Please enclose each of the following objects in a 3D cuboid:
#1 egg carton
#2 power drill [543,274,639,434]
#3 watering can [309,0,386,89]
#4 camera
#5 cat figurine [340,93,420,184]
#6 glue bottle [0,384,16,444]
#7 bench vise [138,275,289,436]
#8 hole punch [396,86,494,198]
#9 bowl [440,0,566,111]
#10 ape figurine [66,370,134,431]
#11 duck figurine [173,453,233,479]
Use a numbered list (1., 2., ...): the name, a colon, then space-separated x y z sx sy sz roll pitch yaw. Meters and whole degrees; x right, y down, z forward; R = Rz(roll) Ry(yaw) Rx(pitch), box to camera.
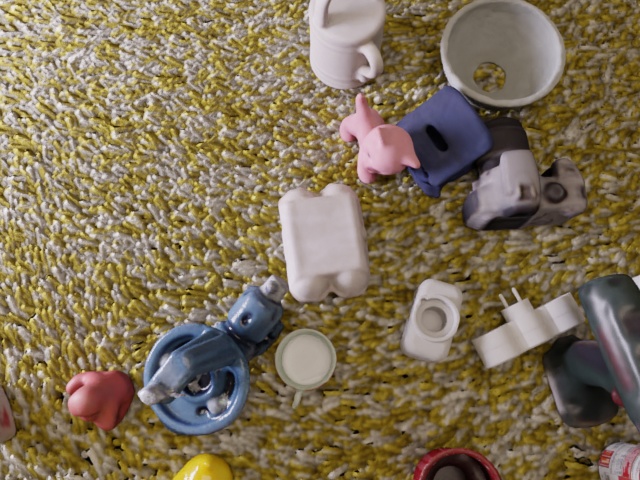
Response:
1. egg carton: 0.007 0.003 0.724 0.107 0.069 0.150 -9 75 -2
2. power drill: 0.323 0.157 0.613 0.075 0.208 0.229 -14 76 -4
3. watering can: 0.029 -0.292 0.738 0.172 0.194 0.101 38 78 9
4. camera: 0.257 -0.090 0.734 0.143 0.101 0.137 -4 75 -1
5. cat figurine: 0.076 -0.129 0.735 0.067 0.118 0.128 -23 76 -6
6. glue bottle: -0.395 0.189 0.619 0.037 0.173 0.078 -29 77 -7
7. bench vise: -0.121 0.114 0.616 0.121 0.220 0.207 21 76 6
8. hole punch: 0.157 -0.127 0.748 0.101 0.091 0.108 -31 77 -8
9. bowl: 0.242 -0.242 0.788 0.167 0.075 0.167 0 75 0
10. ape figurine: -0.260 0.185 0.663 0.076 0.092 0.078 -25 76 -6
11. duck figurine: -0.139 0.294 0.638 0.077 0.086 0.104 18 76 5
